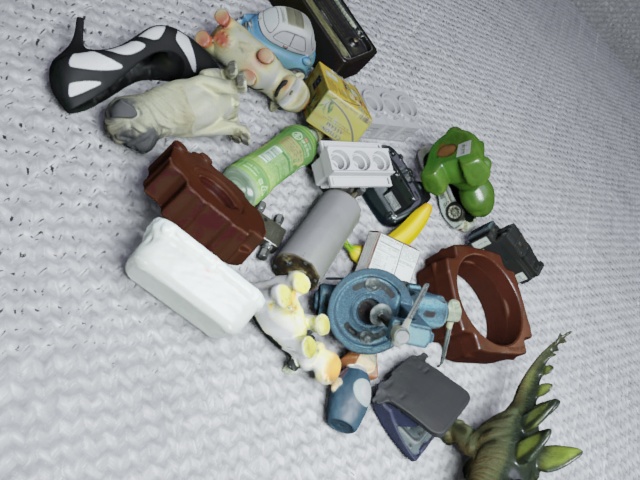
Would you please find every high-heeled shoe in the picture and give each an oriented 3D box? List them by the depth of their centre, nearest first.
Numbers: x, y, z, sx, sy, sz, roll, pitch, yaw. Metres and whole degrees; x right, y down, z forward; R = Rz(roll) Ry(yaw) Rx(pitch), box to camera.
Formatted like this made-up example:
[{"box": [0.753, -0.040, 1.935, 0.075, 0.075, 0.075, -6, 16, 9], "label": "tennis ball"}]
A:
[{"box": [-0.247, -0.225, 0.762, 0.248, 0.086, 0.145, 5, 72, -37], "label": "high-heeled shoe"}]

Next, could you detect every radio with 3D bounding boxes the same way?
[{"box": [0.007, -0.432, 1.078, 0.131, 0.073, 0.229, -30, 87, -44], "label": "radio"}]

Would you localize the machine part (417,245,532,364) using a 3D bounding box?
[{"box": [0.279, 0.119, 0.977, 0.201, 0.087, 0.201, 12, 60, -35], "label": "machine part"}]

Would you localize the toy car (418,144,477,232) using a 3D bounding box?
[{"box": [0.267, -0.108, 1.117, 0.073, 0.056, 0.201, -8, 72, -47], "label": "toy car"}]

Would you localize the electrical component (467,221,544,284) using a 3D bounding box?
[{"box": [0.356, 0.030, 1.067, 0.134, 0.115, 0.058, 53, 44, -4], "label": "electrical component"}]

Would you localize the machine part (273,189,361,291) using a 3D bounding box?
[{"box": [-0.002, -0.002, 0.827, 0.079, 0.079, 0.243, 44, 48, -11], "label": "machine part"}]

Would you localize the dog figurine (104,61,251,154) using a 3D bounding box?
[{"box": [-0.207, -0.190, 0.771, 0.191, 0.172, 0.121, -8, 104, -14], "label": "dog figurine"}]

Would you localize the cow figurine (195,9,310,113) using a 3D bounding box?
[{"box": [-0.100, -0.281, 0.890, 0.195, 0.085, 0.127, 39, 10, 2], "label": "cow figurine"}]

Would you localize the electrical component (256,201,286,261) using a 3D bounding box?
[{"box": [-0.085, -0.014, 0.803, 0.063, 0.021, 0.094, 35, 45, -18], "label": "electrical component"}]

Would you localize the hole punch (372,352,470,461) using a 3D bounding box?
[{"box": [0.144, 0.250, 0.808, 0.116, 0.092, 0.142, 37, 44, 24], "label": "hole punch"}]

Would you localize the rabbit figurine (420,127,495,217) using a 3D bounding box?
[{"box": [0.275, -0.120, 1.029, 0.170, 0.121, 0.159, 50, 32, -35], "label": "rabbit figurine"}]

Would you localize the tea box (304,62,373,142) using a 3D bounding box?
[{"box": [0.025, -0.239, 0.945, 0.098, 0.068, 0.170, 30, 26, -21], "label": "tea box"}]

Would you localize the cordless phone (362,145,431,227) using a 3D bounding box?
[{"box": [0.153, -0.114, 1.026, 0.146, 0.089, 0.184, 59, 35, 4], "label": "cordless phone"}]

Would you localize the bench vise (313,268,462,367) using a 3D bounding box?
[{"box": [0.106, 0.107, 0.738, 0.224, 0.241, 0.128, 18, 92, -6], "label": "bench vise"}]

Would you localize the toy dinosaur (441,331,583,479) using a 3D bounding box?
[{"box": [0.271, 0.313, 0.783, 0.105, 0.198, 0.471, 46, 48, -13], "label": "toy dinosaur"}]

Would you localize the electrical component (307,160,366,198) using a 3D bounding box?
[{"box": [0.034, -0.113, 0.939, 0.102, 0.045, 0.078, 54, 44, -1], "label": "electrical component"}]

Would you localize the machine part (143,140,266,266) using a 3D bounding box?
[{"box": [-0.144, -0.048, 0.695, 0.179, 0.056, 0.179, 44, 11, -11], "label": "machine part"}]

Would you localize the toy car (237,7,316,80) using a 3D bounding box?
[{"box": [-0.066, -0.366, 0.965, 0.161, 0.103, 0.109, 12, 58, -36], "label": "toy car"}]

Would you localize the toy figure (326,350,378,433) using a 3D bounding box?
[{"box": [0.052, 0.199, 0.772, 0.154, 0.058, 0.064, -67, 150, -42], "label": "toy figure"}]

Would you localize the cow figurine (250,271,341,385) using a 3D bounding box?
[{"box": [-0.040, 0.126, 0.726, 0.068, 0.098, 0.167, -43, 114, -47], "label": "cow figurine"}]
